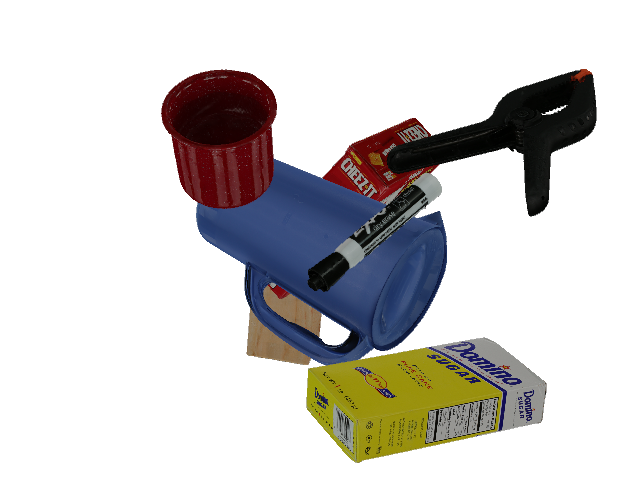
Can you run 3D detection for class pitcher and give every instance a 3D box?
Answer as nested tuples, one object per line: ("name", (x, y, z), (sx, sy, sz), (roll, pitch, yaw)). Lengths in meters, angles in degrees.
("pitcher", (-0.010, 0.009, 1.064), (0.243, 0.145, 0.149), (27, 28, 27))

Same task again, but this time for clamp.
("clamp", (0.186, -0.092, 0.944), (0.209, 0.036, 0.165), (-31, 38, -25))

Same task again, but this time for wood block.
("wood block", (-0.042, 0.051, 1.447), (0.090, 0.206, 0.090), (9, 22, 6))

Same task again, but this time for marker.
("marker", (0.036, -0.005, 0.724), (0.121, 0.020, 0.020), (-40, 19, -24))

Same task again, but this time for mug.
("mug", (-0.077, -0.090, 0.892), (0.093, 0.117, 0.081), (12, -38, 11))

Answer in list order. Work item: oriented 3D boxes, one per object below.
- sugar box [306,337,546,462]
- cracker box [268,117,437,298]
("sugar box", (0.087, 0.127, 0.878), (0.176, 0.048, 0.093), (-10, 25, -23))
("cracker box", (0.031, -0.040, 1.261), (0.214, 0.072, 0.163), (-47, -9, 34))
